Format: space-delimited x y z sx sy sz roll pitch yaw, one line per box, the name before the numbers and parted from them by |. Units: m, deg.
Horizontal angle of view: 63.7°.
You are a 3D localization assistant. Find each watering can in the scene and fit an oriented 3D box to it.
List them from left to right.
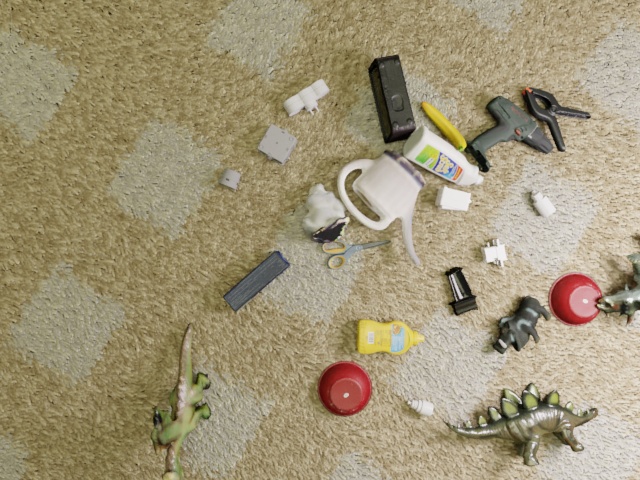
watering can | 0.212 -0.111 1.464 0.347 0.104 0.225 44 87 -1

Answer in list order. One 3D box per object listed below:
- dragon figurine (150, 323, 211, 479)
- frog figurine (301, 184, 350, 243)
dragon figurine | -0.381 0.449 1.371 0.122 0.243 0.410 -3 92 3
frog figurine | 0.004 -0.074 1.475 0.137 0.121 0.162 -35 55 7
